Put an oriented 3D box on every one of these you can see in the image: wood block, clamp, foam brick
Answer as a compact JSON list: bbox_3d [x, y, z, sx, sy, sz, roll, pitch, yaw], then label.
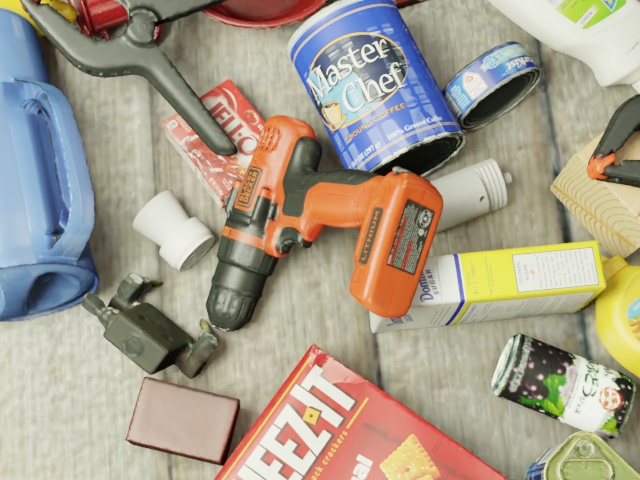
[{"bbox_3d":[0.309,-0.086,0.904,0.206,0.090,0.091,-38,79,-11],"label":"wood block"},{"bbox_3d":[-0.138,-0.180,0.873,0.210,0.036,0.164,22,85,-12],"label":"clamp"},{"bbox_3d":[0.286,-0.098,0.839,0.171,0.039,0.120,-15,73,-6],"label":"clamp"},{"bbox_3d":[-0.106,0.144,0.840,0.078,0.053,0.051,13,74,2],"label":"foam brick"}]

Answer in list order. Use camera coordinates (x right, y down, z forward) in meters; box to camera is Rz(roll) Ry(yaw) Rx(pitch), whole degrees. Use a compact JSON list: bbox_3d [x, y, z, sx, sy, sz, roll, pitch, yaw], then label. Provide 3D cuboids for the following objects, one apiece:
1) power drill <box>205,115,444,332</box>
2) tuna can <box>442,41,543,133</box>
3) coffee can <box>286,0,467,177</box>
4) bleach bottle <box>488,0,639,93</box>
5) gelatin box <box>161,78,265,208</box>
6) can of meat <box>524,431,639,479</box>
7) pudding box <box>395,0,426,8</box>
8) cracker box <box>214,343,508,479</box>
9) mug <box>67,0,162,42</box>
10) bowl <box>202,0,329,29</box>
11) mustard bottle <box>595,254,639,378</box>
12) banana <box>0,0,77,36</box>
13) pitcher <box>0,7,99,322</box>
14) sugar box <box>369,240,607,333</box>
[{"bbox_3d":[-0.005,0.001,0.827,0.188,0.057,0.184,17,90,43],"label":"power drill"},{"bbox_3d":[0.145,-0.131,0.912,0.086,0.086,0.034,-30,76,-10],"label":"tuna can"},{"bbox_3d":[0.047,-0.121,0.896,0.102,0.103,0.140,-24,76,-9],"label":"coffee can"},{"bbox_3d":[0.205,-0.215,0.934,0.251,0.068,0.102,44,85,-6],"label":"bleach bottle"},{"bbox_3d":[-0.081,-0.084,0.918,0.073,0.030,0.089,-35,79,-12],"label":"gelatin box"},{"bbox_3d":[0.211,0.200,0.820,0.102,0.084,0.057,44,77,10],"label":"can of meat"},{"bbox_3d":[0.061,-0.267,0.973,0.090,0.039,0.113,-17,78,-10],"label":"pudding box"},{"bbox_3d":[0.034,0.207,0.818,0.214,0.072,0.164,34,75,8],"label":"cracker box"},{"bbox_3d":[-0.176,-0.219,0.930,0.081,0.093,0.117,-23,107,-14],"label":"mug"},{"bbox_3d":[-0.055,-0.250,0.954,0.162,0.055,0.162,1,74,-2],"label":"bowl"},{"bbox_3d":[0.282,0.078,0.861,0.096,0.058,0.192,-31,66,-28],"label":"mustard bottle"},{"bbox_3d":[-0.299,-0.223,0.933,0.198,0.070,0.037,35,42,9],"label":"banana"},{"bbox_3d":[-0.255,-0.065,0.851,0.149,0.145,0.243,-13,72,-5],"label":"pitcher"},{"bbox_3d":[0.129,0.038,0.859,0.176,0.093,0.048,-3,73,-4],"label":"sugar box"}]
